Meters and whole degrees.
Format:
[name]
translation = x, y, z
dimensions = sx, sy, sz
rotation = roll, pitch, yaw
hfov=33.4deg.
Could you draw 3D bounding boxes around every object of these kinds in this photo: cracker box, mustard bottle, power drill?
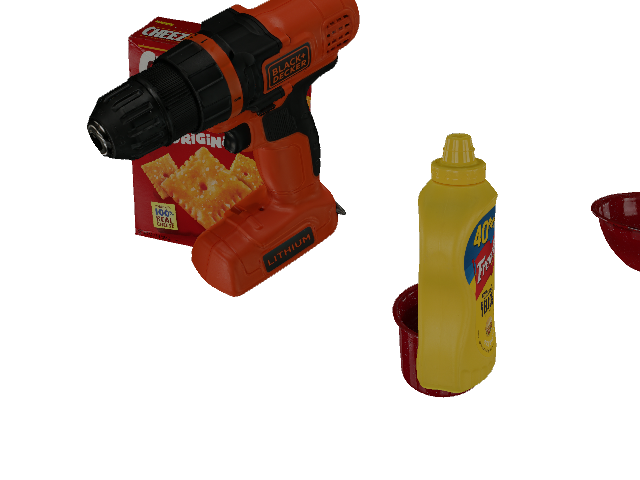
[cracker box]
translation = -0.098, -0.093, 1.032
dimensions = 0.164, 0.214, 0.072
rotation = 13, 32, 15
[mustard bottle]
translation = 0.105, 0.013, 0.821
dimensions = 0.058, 0.192, 0.096
rotation = 7, 20, 25
[power drill]
translation = -0.051, -0.052, 0.661
dimensions = 0.184, 0.188, 0.057
rotation = -33, 55, -26

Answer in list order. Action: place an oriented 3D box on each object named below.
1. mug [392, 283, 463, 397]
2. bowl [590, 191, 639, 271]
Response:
[mug]
translation = 0.122, 0.091, 1.049
dimensions = 0.093, 0.081, 0.117
rotation = 7, 37, 17
[bowl]
translation = 0.346, -0.003, 1.046
dimensions = 0.162, 0.055, 0.162
rotation = 0, 17, 0
